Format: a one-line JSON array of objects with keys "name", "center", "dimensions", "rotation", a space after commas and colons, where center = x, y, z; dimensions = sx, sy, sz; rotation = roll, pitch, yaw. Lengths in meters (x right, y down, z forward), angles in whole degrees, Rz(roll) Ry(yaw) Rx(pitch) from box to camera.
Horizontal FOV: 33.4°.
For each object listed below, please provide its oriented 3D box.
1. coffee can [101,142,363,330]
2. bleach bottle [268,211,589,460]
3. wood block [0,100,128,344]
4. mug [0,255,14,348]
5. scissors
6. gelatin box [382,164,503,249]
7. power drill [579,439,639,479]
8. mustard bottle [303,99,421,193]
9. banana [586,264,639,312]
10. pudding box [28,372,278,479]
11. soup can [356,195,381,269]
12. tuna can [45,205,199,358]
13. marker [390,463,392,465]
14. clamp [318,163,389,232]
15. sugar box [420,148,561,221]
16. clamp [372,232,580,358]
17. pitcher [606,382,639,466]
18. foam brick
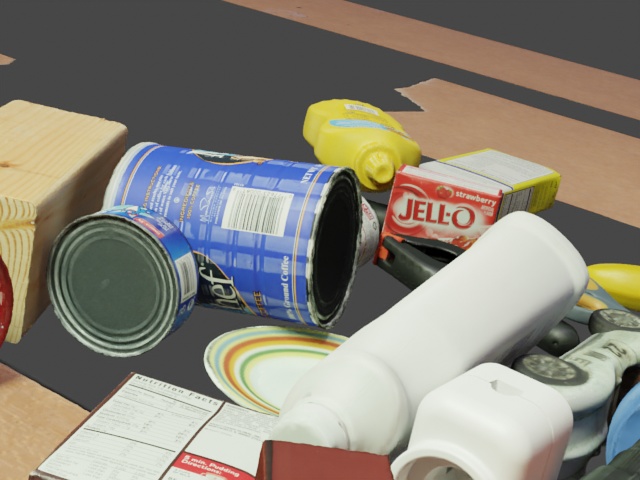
[{"name": "coffee can", "center": [-0.054, -0.004, 0.682], "dimensions": [0.140, 0.103, 0.102], "rotation": [8, 17, 18]}, {"name": "bleach bottle", "center": [0.055, 0.056, 0.540], "dimensions": [0.068, 0.103, 0.250], "rotation": [45, 29, 13]}, {"name": "wood block", "center": [-0.200, -0.022, 0.698], "dimensions": [0.091, 0.090, 0.206], "rotation": [13, 19, 1]}, {"name": "mug", "center": [-0.227, 0.036, 0.541], "dimensions": [0.082, 0.093, 0.117], "rotation": [21, 56, 38]}, {"name": "scissors", "center": [0.231, 0.057, 0.786], "dimensions": [0.201, 0.016, 0.096], "rotation": [21, 22, -10]}, {"name": "gelatin box", "center": [0.099, -0.016, 0.883], "dimensions": [0.089, 0.073, 0.030], "rotation": [15, 19, 9]}, {"name": "power drill", "center": [0.154, 0.145, 0.390], "dimensions": [0.184, 0.057, 0.188], "rotation": [-30, 29, -36]}, {"name": "mustard bottle", "center": [0.042, -0.084, 0.976], "dimensions": [0.096, 0.058, 0.191], "rotation": [12, 15, -11]}, {"name": "banana", "center": [0.299, 0.041, 0.893], "dimensions": [0.197, 0.037, 0.069], "rotation": [9, 19, -8]}, {"name": "pudding box", "center": [-0.069, 0.107, 0.485], "dimensions": [0.090, 0.039, 0.113], "rotation": [14, 17, 10]}, {"name": "soup can", "center": [-0.005, 0.001, 0.781], "dimensions": [0.069, 0.068, 0.102], "rotation": [20, 20, 22]}, {"name": "tuna can", "center": [-0.115, 0.023, 0.624], "dimensions": [0.086, 0.086, 0.033], "rotation": [17, 18, 15]}, {"name": "marker", "center": [0.040, 0.123, 0.534], "dimensions": [0.121, 0.020, 0.020], "rotation": [15, 19, 10]}, {"name": "clamp", "center": [-0.026, -0.046, 0.951], "dimensions": [0.209, 0.036, 0.165], "rotation": [7, 17, -26]}, {"name": "sugar box", "center": [0.160, -0.050, 1.065], "dimensions": [0.093, 0.048, 0.175], "rotation": [23, 26, 32]}, {"name": "clamp", "center": [0.128, 0.033, 0.817], "dimensions": [0.172, 0.039, 0.120], "rotation": [26, 16, 19]}, {"name": "pitcher", "center": [0.271, 0.092, 0.577], "dimensions": [0.242, 0.149, 0.145], "rotation": [-12, 33, -43]}, {"name": "foam brick", "center": [-0.003, 0.125, 0.410], "dimensions": [0.051, 0.078, 0.053], "rotation": [10, 21, -8]}]
